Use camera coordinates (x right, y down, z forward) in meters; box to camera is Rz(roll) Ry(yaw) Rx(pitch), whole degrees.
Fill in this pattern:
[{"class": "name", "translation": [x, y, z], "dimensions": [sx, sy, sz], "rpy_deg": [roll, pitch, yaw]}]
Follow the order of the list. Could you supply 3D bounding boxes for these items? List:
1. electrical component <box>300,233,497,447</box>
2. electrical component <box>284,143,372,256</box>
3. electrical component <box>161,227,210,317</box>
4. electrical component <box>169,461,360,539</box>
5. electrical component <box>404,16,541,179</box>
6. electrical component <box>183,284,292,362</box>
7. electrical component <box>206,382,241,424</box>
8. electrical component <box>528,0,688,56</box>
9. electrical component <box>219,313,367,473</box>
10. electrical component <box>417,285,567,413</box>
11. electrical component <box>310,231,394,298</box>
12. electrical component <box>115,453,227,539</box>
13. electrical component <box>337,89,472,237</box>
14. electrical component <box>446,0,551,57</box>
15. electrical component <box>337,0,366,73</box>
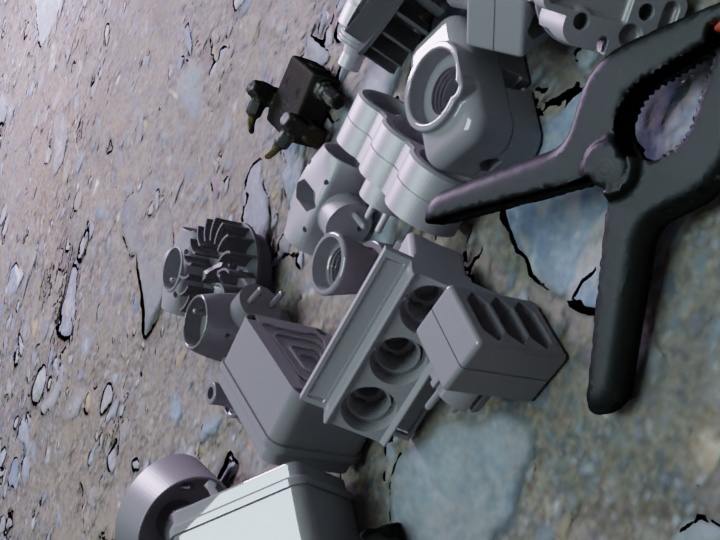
[{"class": "electrical component", "translation": [0.023, 0.042, 0.687], "dimensions": [0.121, 0.079, 0.063], "rpy_deg": [-61, 14, 26]}, {"class": "electrical component", "translation": [-0.016, -0.042, 0.794], "dimensions": [0.077, 0.043, 0.079], "rpy_deg": [-64, 35, 21]}, {"class": "electrical component", "translation": [-0.162, -0.001, 1.004], "dimensions": [0.079, 0.044, 0.077], "rpy_deg": [24, 100, 58]}, {"class": "electrical component", "translation": [-0.064, 0.181, 0.734], "dimensions": [0.113, 0.078, 0.057], "rpy_deg": [-26, 58, 19]}, {"class": "electrical component", "translation": [0.068, -0.107, 0.671], "dimensions": [0.054, 0.059, 0.095], "rpy_deg": [-38, 50, 45]}, {"class": "electrical component", "translation": [-0.088, 0.037, 0.848], "dimensions": [0.079, 0.077, 0.043], "rpy_deg": [-46, 44, 39]}, {"class": "electrical component", "translation": [-0.090, 0.100, 0.845], "dimensions": [0.043, 0.062, 0.043], "rpy_deg": [-24, 61, 52]}, {"class": "electrical component", "translation": [0.128, -0.148, 0.584], "dimensions": [0.057, 0.078, 0.058], "rpy_deg": [-116, 41, -68]}, {"class": "electrical component", "translation": [-0.045, 0.088, 0.767], "dimensions": [0.057, 0.078, 0.113], "rpy_deg": [-64, 35, 17]}, {"class": "electrical component", "translation": [0.065, 0.056, 0.618], "dimensions": [0.076, 0.066, 0.047], "rpy_deg": [-57, 38, 30]}, {"class": "electrical component", "translation": [0.000, 0.000, 0.745], "dimensions": [0.045, 0.055, 0.045], "rpy_deg": [-24, 61, 52]}, {"class": "electrical component", "translation": [-0.151, 0.203, 0.879], "dimensions": [0.064, 0.099, 0.099], "rpy_deg": [17, 95, 51]}, {"class": "electrical component", "translation": [0.023, -0.060, 0.731], "dimensions": [0.073, 0.052, 0.138], "rpy_deg": [-63, 36, 23]}, {"class": "electrical component", "translation": [0.076, -0.171, 0.640], "dimensions": [0.077, 0.047, 0.065], "rpy_deg": [20, 130, 30]}, {"class": "electrical component", "translation": [0.003, -0.180, 0.809], "dimensions": [0.062, 0.043, 0.043], "rpy_deg": [-64, 35, 23]}]
